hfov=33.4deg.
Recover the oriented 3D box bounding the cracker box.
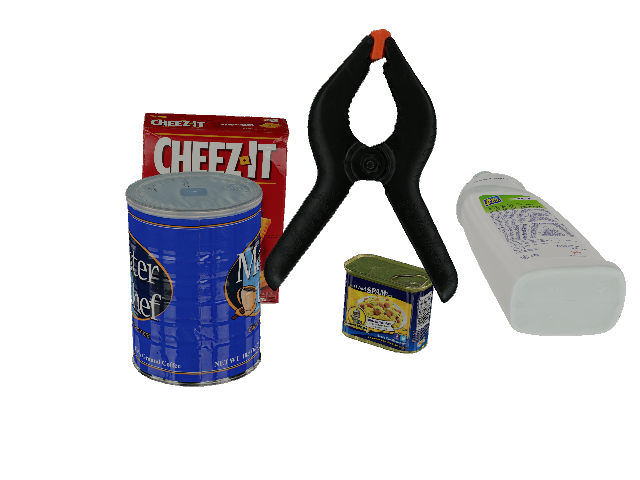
[{"bbox_3d":[-0.124,-0.033,1.231,0.164,0.214,0.072,1,22,-8],"label":"cracker box"}]

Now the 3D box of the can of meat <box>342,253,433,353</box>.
[{"bbox_3d":[0.074,0.071,1.181,0.102,0.084,0.057,16,24,28],"label":"can of meat"}]

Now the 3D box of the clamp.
[{"bbox_3d":[0.020,-0.042,0.660,0.120,0.171,0.039,-5,4,-6],"label":"clamp"}]

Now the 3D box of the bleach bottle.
[{"bbox_3d":[0.189,-0.003,0.988,0.102,0.068,0.251,-1,26,-6],"label":"bleach bottle"}]

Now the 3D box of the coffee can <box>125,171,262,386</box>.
[{"bbox_3d":[-0.096,0.027,0.825,0.103,0.140,0.103,1,19,-1],"label":"coffee can"}]
